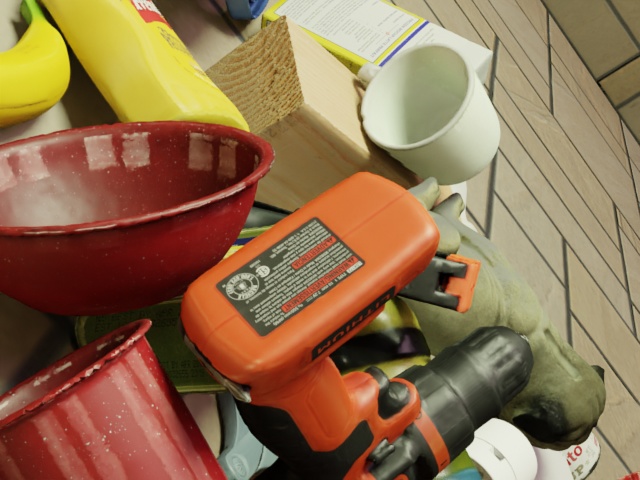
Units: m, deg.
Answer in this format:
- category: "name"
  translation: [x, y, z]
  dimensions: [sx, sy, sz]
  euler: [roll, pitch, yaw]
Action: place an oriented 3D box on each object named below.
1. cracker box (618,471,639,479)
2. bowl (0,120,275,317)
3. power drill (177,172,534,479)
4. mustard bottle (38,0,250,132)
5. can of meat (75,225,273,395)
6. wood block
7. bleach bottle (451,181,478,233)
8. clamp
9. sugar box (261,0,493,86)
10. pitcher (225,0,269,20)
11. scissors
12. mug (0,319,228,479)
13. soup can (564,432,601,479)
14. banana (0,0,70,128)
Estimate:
- category: "cracker box"
  translation: [0.095, 0.191, 0.498]
  dimensions: [0.164, 0.214, 0.072]
  euler: [31, 35, -46]
- category: "bowl"
  translation: [-0.099, -0.009, 0.492]
  dimensions: [0.162, 0.162, 0.055]
  euler: [-58, 146, -64]
- category: "power drill"
  translation: [0.023, 0.060, 0.483]
  dimensions: [0.057, 0.184, 0.187]
  euler: [40, -22, 38]
- category: "mustard bottle"
  translation: [-0.119, -0.123, 0.640]
  dimensions: [0.192, 0.058, 0.096]
  euler: [54, 13, 19]
- category: "can of meat"
  translation: [-0.058, 0.036, 0.532]
  dimensions: [0.083, 0.102, 0.057]
  euler: [-47, 128, -63]
- category: "wood block"
  translation: [0.010, -0.062, 0.800]
  dimensions: [0.205, 0.090, 0.091]
  euler: [34, 33, -44]
- category: "bleach bottle"
  translation: [0.084, -0.065, 0.931]
  dimensions: [0.068, 0.103, 0.251]
  euler: [19, 42, -43]
- category: "clamp"
  translation: [-0.004, 0.001, 0.620]
  dimensions: [0.164, 0.210, 0.036]
  euler: [3, 100, -67]
- category: "sugar box"
  translation: [0.046, -0.160, 0.904]
  dimensions: [0.176, 0.048, 0.093]
  euler: [32, 52, 16]
- category: "pitcher"
  translation: [-0.066, -0.261, 0.841]
  dimensions: [0.149, 0.145, 0.242]
  euler: [41, 24, -15]
- category: "scissors"
  translation: [-0.053, 0.104, 0.567]
  dimensions: [0.096, 0.016, 0.201]
  euler: [61, 23, 12]
- category: "mug"
  translation: [-0.096, 0.095, 0.419]
  dimensions: [0.117, 0.093, 0.081]
  euler: [-35, 98, -36]
- category: "soup can"
  translation: [0.180, 0.154, 0.894]
  dimensions: [0.102, 0.069, 0.068]
  euler: [51, 25, -17]
- category: "banana"
  translation: [-0.177, -0.084, 0.536]
  dimensions: [0.069, 0.037, 0.197]
  euler: [37, 22, 4]
